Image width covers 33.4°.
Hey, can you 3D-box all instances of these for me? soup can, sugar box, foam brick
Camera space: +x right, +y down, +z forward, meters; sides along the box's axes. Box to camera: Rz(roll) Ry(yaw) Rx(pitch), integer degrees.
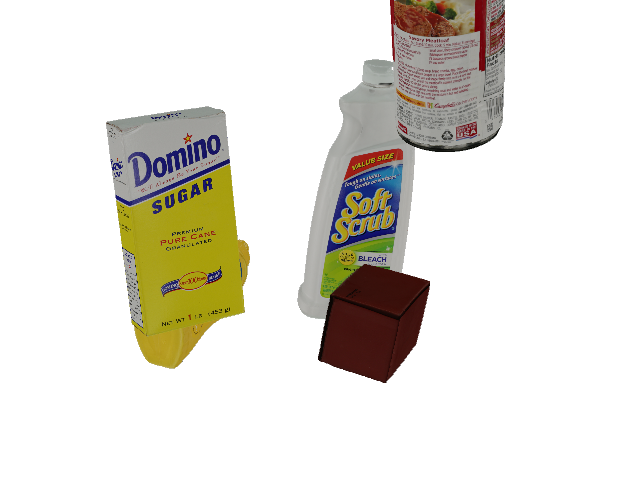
[{"bbox_3d":[0.077,-0.113,0.642,0.068,0.102,0.068,-4,34,3],"label":"soup can"},{"bbox_3d":[-0.119,-0.017,0.887,0.093,0.176,0.048,-13,20,-26],"label":"sugar box"},{"bbox_3d":[0.038,0.056,0.751,0.053,0.051,0.078,16,21,17],"label":"foam brick"}]

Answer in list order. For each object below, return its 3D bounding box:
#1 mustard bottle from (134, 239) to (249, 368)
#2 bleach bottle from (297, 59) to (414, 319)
[{"bbox_3d":[-0.125,0.048,1.127,0.058,0.096,0.191,10,29,20],"label":"mustard bottle"},{"bbox_3d":[0.037,-0.048,1.025,0.102,0.251,0.068,3,22,-4],"label":"bleach bottle"}]
